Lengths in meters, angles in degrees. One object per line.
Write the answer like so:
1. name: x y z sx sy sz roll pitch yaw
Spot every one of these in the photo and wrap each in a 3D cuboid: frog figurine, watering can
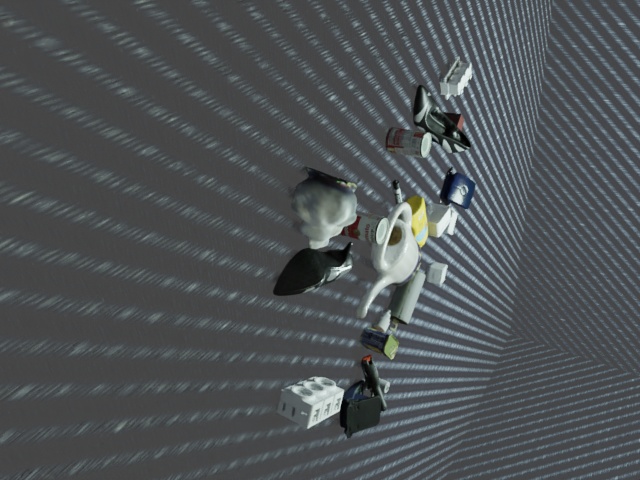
1. frog figurine: 0.003 -0.053 1.048 0.137 0.124 0.158 14 101 -27
2. watering can: 0.189 0.068 1.417 0.221 0.104 0.352 44 64 -57
